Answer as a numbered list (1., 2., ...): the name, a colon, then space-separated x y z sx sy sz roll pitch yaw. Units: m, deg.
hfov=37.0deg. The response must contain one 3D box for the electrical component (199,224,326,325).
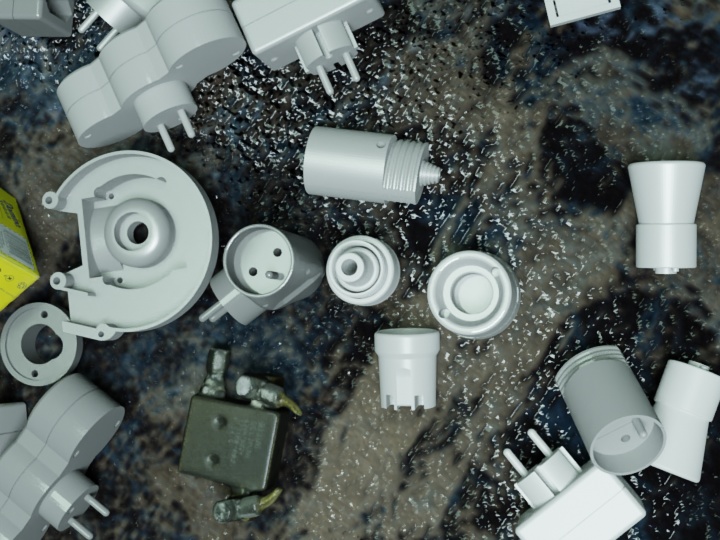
1. electrical component: -0.066 0.008 0.665 0.079 0.077 0.043 -38 80 7

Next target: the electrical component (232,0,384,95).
1. electrical component: -0.025 -0.149 0.681 0.083 0.047 0.075 -25 83 9

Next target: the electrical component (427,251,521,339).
1. electrical component: 0.068 0.015 0.652 0.055 0.047 0.055 -1 87 12

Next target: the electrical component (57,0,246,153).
1. electrical component: -0.127 -0.112 0.682 0.138 0.052 0.073 -29 81 29

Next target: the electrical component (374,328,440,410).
1. electrical component: 0.029 0.060 0.662 0.040 0.040 0.046 -1 93 12

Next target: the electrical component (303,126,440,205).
1. electrical component: 0.010 -0.064 0.671 0.081 0.043 0.043 8 88 12

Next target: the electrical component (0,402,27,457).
1. electrical component: -0.272 0.093 0.718 0.083 0.047 0.075 -7 85 11

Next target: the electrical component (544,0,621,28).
1. electrical component: 0.126 -0.186 0.644 0.042 0.064 0.081 -12 85 10

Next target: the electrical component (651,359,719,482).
1. electrical component: 0.187 0.085 0.628 0.044 0.044 0.065 21 86 12

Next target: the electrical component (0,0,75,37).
1. electrical component: -0.238 -0.196 0.727 0.077 0.047 0.065 3 87 12

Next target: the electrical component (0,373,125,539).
1. electrical component: -0.195 0.143 0.696 0.074 0.052 0.138 36 94 11

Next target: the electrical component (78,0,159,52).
1. electrical component: -0.154 -0.180 0.711 0.077 0.043 0.079 45 96 10

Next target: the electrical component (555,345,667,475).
1. electrical component: 0.142 0.075 0.623 0.043 0.081 0.043 -4 122 -6

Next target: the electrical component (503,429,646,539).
1. electrical component: 0.118 0.130 0.635 0.066 0.047 0.076 -41 80 7

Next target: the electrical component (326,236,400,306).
1. electrical component: 0.000 0.000 0.660 0.043 0.062 0.043 -1 87 12

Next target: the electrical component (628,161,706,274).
1. electrical component: 0.181 -0.030 0.636 0.044 0.044 0.065 0 91 12
